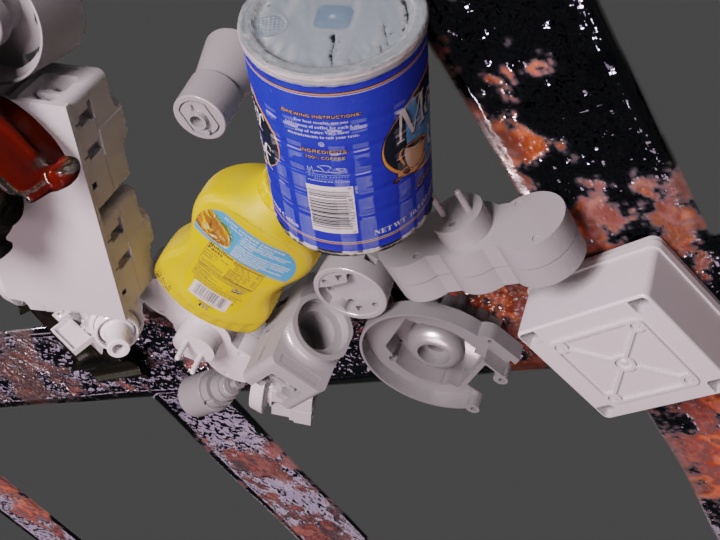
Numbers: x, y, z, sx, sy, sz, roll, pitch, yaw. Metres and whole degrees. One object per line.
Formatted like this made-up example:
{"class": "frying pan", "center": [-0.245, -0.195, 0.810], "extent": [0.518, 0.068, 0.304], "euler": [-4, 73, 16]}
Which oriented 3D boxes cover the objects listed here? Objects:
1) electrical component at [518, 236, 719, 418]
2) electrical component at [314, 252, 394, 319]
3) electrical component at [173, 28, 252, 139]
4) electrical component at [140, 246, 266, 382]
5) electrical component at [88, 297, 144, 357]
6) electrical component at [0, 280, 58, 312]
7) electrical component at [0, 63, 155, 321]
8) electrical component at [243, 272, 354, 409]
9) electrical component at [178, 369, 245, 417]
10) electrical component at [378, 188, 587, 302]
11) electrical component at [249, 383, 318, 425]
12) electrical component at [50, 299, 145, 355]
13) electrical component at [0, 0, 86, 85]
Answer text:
{"class": "electrical component", "center": [0.183, 0.042, 0.729], "extent": [0.109, 0.056, 0.109], "euler": [41, 140, -24]}
{"class": "electrical component", "center": [0.000, 0.000, 0.780], "extent": [0.055, 0.047, 0.055], "euler": [14, 143, 11]}
{"class": "electrical component", "center": [-0.088, -0.113, 0.668], "extent": [0.044, 0.065, 0.044], "euler": [15, 143, 11]}
{"class": "electrical component", "center": [-0.130, 0.051, 0.889], "extent": [0.052, 0.073, 0.138], "euler": [-12, 131, 38]}
{"class": "electrical component", "center": [-0.191, 0.042, 0.843], "extent": [0.043, 0.062, 0.043], "euler": [-8, 127, -11]}
{"class": "electrical component", "center": [-0.272, 0.003, 0.918], "extent": [0.057, 0.058, 0.078], "euler": [4, 140, 18]}
{"class": "electrical component", "center": [-0.223, -0.060, 0.787], "extent": [0.105, 0.060, 0.186], "euler": [9, 131, 17]}
{"class": "electrical component", "center": [-0.043, 0.053, 0.833], "extent": [0.050, 0.089, 0.056], "euler": [36, 142, -17]}
{"class": "electrical component", "center": [-0.135, 0.111, 0.995], "extent": [0.078, 0.040, 0.040], "euler": [-21, 126, 43]}
{"class": "electrical component", "center": [0.071, -0.026, 0.706], "extent": [0.138, 0.052, 0.073], "euler": [-8, 134, 34]}
{"class": "electrical component", "center": [-0.066, 0.106, 0.950], "extent": [0.055, 0.048, 0.066], "euler": [11, 143, 3]}
{"class": "electrical component", "center": [-0.219, 0.027, 0.892], "extent": [0.042, 0.081, 0.063], "euler": [33, 154, 40]}
{"class": "electrical component", "center": [-0.232, -0.170, 0.693], "extent": [0.099, 0.064, 0.099], "euler": [10, 128, 13]}
